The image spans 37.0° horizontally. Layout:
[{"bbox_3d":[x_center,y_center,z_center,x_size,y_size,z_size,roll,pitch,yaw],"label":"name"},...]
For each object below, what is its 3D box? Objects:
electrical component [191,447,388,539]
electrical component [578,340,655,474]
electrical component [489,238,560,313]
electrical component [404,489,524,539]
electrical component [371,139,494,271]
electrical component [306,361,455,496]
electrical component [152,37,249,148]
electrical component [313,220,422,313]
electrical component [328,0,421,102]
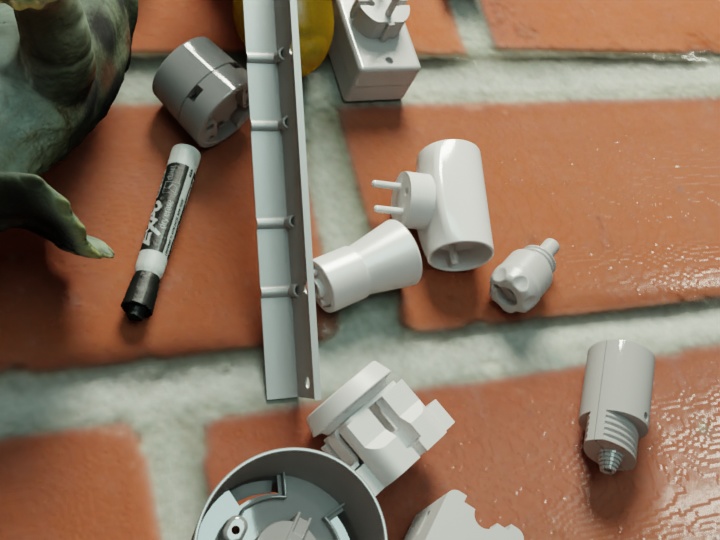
[{"bbox_3d":[-0.040,0.148,0.555,0.099,0.064,0.099,9,61,-17],"label":"electrical component"},{"bbox_3d":[0.160,0.089,0.677,0.043,0.043,0.081,21,58,-9],"label":"electrical component"},{"bbox_3d":[0.113,0.000,0.712,0.035,0.035,0.061,43,54,5],"label":"electrical component"},{"bbox_3d":[0.041,0.173,0.578,0.050,0.055,0.089,33,57,-2],"label":"electrical component"},{"bbox_3d":[0.045,-0.044,0.704,0.079,0.043,0.077,5,62,-19],"label":"electrical component"},{"bbox_3d":[0.007,0.089,0.610,0.078,0.058,0.057,-37,83,-32],"label":"electrical component"},{"bbox_3d":[-0.098,-0.113,0.680,0.047,0.055,0.055,45,57,10],"label":"electrical component"},{"bbox_3d":[0.000,0.000,0.665,0.065,0.044,0.044,-23,73,-24],"label":"electrical component"},{"bbox_3d":[0.010,-0.172,0.739,0.047,0.075,0.083,-7,66,-24],"label":"electrical component"}]
